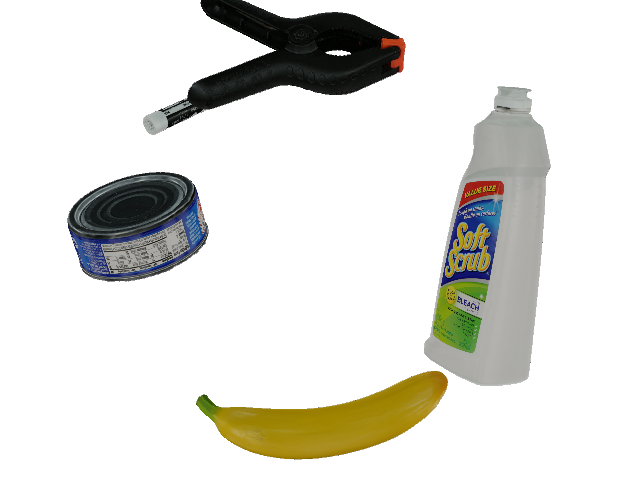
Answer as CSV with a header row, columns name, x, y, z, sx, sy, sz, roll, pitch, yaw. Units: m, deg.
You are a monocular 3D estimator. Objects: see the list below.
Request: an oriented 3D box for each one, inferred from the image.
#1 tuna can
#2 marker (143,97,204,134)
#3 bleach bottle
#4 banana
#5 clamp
name,x,y,z,sx,sy,sz,roll,pitch,yaw
tuna can,-0.117,-0.011,0.683,0.086,0.034,0.086,-9,29,5
marker,-0.116,-0.131,1.016,0.120,0.020,0.020,-31,19,-35
bleach bottle,0.148,-0.007,0.925,0.068,0.251,0.103,-3,15,-28
banana,0.009,0.131,0.802,0.197,0.069,0.037,-3,-43,-12
clamp,-0.022,-0.156,0.842,0.171,0.120,0.039,-4,-30,-7
